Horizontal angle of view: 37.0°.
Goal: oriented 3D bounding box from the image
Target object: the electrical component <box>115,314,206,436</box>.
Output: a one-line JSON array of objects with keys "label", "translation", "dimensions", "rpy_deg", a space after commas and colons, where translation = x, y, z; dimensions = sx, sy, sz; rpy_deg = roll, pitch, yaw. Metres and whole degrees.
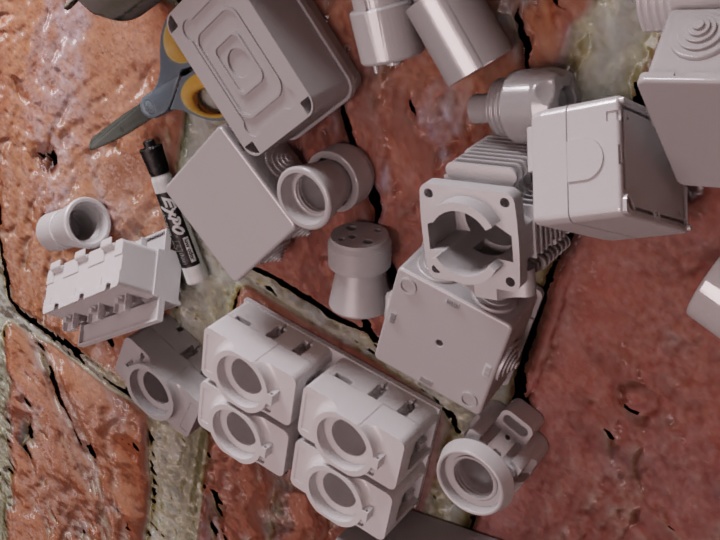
[{"label": "electrical component", "translation": [-0.161, 0.091, 0.919], "dimensions": [0.089, 0.056, 0.050], "rpy_deg": [40, 132, 13]}]

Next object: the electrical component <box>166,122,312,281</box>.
[{"label": "electrical component", "translation": [-0.080, -0.054, 0.778], "dimensions": [0.099, 0.048, 0.100], "rpy_deg": [53, 134, 1]}]

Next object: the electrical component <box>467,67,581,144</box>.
[{"label": "electrical component", "translation": [0.093, -0.095, 0.623], "dimensions": [0.062, 0.043, 0.043], "rpy_deg": [4, 116, 38]}]

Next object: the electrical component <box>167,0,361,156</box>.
[{"label": "electrical component", "translation": [-0.062, -0.143, 0.708], "dimensions": [0.078, 0.057, 0.113], "rpy_deg": [-30, 94, 44]}]

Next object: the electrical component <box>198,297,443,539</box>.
[{"label": "electrical component", "translation": [-0.039, 0.115, 0.833], "dimensions": [0.186, 0.060, 0.105], "rpy_deg": [27, 128, 24]}]

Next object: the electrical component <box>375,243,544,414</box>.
[{"label": "electrical component", "translation": [0.063, 0.037, 0.714], "dimensions": [0.100, 0.048, 0.099], "rpy_deg": [28, 131, 17]}]

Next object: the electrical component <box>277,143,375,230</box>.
[{"label": "electrical component", "translation": [-0.022, -0.057, 0.726], "dimensions": [0.045, 0.055, 0.045], "rpy_deg": [19, 124, 30]}]

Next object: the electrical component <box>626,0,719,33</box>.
[{"label": "electrical component", "translation": [0.171, -0.142, 0.534], "dimensions": [0.081, 0.043, 0.043], "rpy_deg": [5, 117, 36]}]

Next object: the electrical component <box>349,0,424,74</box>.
[{"label": "electrical component", "translation": [0.013, -0.159, 0.651], "dimensions": [0.040, 0.040, 0.078], "rpy_deg": [1, 114, 38]}]

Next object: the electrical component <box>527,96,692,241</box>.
[{"label": "electrical component", "translation": [0.137, -0.051, 0.583], "dimensions": [0.061, 0.096, 0.061], "rpy_deg": [-6, 81, 40]}]

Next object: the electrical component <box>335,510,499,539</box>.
[{"label": "electrical component", "translation": [0.053, 0.242, 0.812], "dimensions": [0.150, 0.089, 0.061], "rpy_deg": [11, 120, 34]}]

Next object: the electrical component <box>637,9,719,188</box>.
[{"label": "electrical component", "translation": [0.193, -0.082, 0.522], "dimensions": [0.100, 0.048, 0.099], "rpy_deg": [8, 154, 35]}]

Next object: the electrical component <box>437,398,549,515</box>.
[{"label": "electrical component", "translation": [0.089, 0.132, 0.744], "dimensions": [0.058, 0.057, 0.078], "rpy_deg": [38, 132, 15]}]

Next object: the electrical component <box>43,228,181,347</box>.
[{"label": "electrical component", "translation": [-0.209, 0.013, 0.899], "dimensions": [0.121, 0.063, 0.078], "rpy_deg": [-18, 62, 43]}]

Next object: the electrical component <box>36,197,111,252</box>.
[{"label": "electrical component", "translation": [-0.251, -0.036, 0.929], "dimensions": [0.065, 0.044, 0.044], "rpy_deg": [-9, 108, 46]}]

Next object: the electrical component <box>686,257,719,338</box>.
[{"label": "electrical component", "translation": [0.212, 0.016, 0.585], "dimensions": [0.047, 0.055, 0.055], "rpy_deg": [36, 132, 22]}]

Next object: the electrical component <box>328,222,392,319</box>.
[{"label": "electrical component", "translation": [0.000, 0.000, 0.748], "dimensions": [0.045, 0.045, 0.055], "rpy_deg": [18, 124, 30]}]

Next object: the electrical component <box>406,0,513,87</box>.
[{"label": "electrical component", "translation": [0.050, -0.152, 0.623], "dimensions": [0.043, 0.043, 0.081], "rpy_deg": [-26, 97, 44]}]
